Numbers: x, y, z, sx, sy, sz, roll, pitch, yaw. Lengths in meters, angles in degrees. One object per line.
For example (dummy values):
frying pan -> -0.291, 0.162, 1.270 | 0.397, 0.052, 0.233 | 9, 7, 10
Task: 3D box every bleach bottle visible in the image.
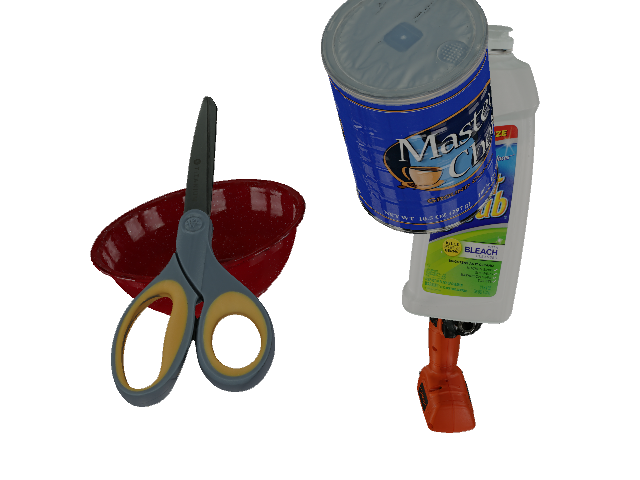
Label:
bleach bottle -> 0.129, -0.057, 0.913 | 0.102, 0.251, 0.068 | 6, 21, 11

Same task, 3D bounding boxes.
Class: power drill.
power drill -> 0.139, 0.107, 1.137 | 0.057, 0.188, 0.184 | 0, 24, -1

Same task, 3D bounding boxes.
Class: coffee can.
coffee can -> 0.063, -0.086, 0.704 | 0.103, 0.102, 0.140 | 0, -34, 13

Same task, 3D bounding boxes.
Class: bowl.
bowl -> -0.085, 0.011, 0.794 | 0.162, 0.055, 0.162 | -11, 25, 5

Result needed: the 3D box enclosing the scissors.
scissors -> -0.054, 0.004, 0.598 | 0.096, 0.201, 0.016 | 12, -30, 13
